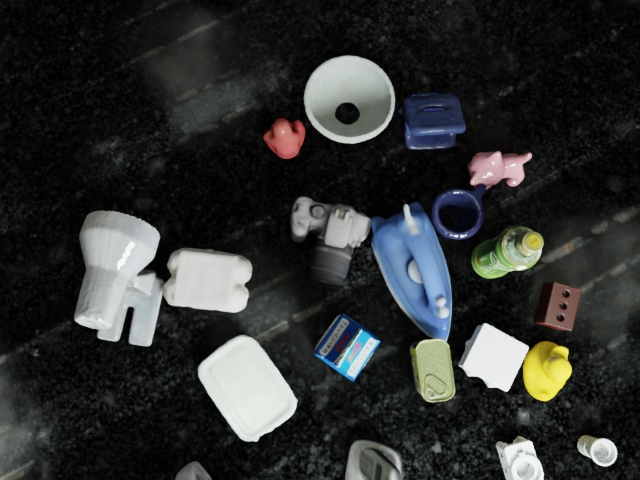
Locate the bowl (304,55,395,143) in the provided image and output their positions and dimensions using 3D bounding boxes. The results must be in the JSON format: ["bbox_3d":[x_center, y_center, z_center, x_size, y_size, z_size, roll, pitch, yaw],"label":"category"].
[{"bbox_3d":[0.053,-0.252,1.069,0.167,0.075,0.167,0,81,-1],"label":"bowl"}]

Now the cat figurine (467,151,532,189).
[{"bbox_3d":[0.318,-0.132,1.032,0.128,0.118,0.067,-15,81,-3],"label":"cat figurine"}]

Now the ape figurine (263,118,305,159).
[{"bbox_3d":[-0.066,-0.194,1.049,0.078,0.092,0.076,-2,81,-1],"label":"ape figurine"}]

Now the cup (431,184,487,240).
[{"bbox_3d":[0.246,-0.050,1.029,0.091,0.095,0.118,43,83,6],"label":"cup"}]

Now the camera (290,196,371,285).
[{"bbox_3d":[0.009,0.004,1.014,0.143,0.101,0.137,14,81,1],"label":"camera"}]

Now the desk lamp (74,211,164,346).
[{"bbox_3d":[-0.327,0.070,0.941,0.118,0.213,0.203,8,81,1],"label":"desk lamp"}]

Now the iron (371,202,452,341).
[{"bbox_3d":[0.179,0.058,0.987,0.118,0.141,0.258,-21,82,-4],"label":"iron"}]

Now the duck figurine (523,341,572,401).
[{"bbox_3d":[0.401,0.228,0.992,0.077,0.086,0.105,19,81,2],"label":"duck figurine"}]

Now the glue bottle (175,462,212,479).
[{"bbox_3d":[-0.205,0.406,0.909,0.037,0.173,0.078,-42,83,-7],"label":"glue bottle"}]

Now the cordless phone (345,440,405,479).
[{"bbox_3d":[0.090,0.405,0.908,0.094,0.185,0.148,5,81,0],"label":"cordless phone"}]

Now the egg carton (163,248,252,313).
[{"bbox_3d":[-0.198,0.070,1.016,0.150,0.069,0.107,6,81,0],"label":"egg carton"}]

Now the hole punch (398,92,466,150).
[{"bbox_3d":[0.206,-0.227,1.059,0.108,0.091,0.101,-4,81,-1],"label":"hole punch"}]
